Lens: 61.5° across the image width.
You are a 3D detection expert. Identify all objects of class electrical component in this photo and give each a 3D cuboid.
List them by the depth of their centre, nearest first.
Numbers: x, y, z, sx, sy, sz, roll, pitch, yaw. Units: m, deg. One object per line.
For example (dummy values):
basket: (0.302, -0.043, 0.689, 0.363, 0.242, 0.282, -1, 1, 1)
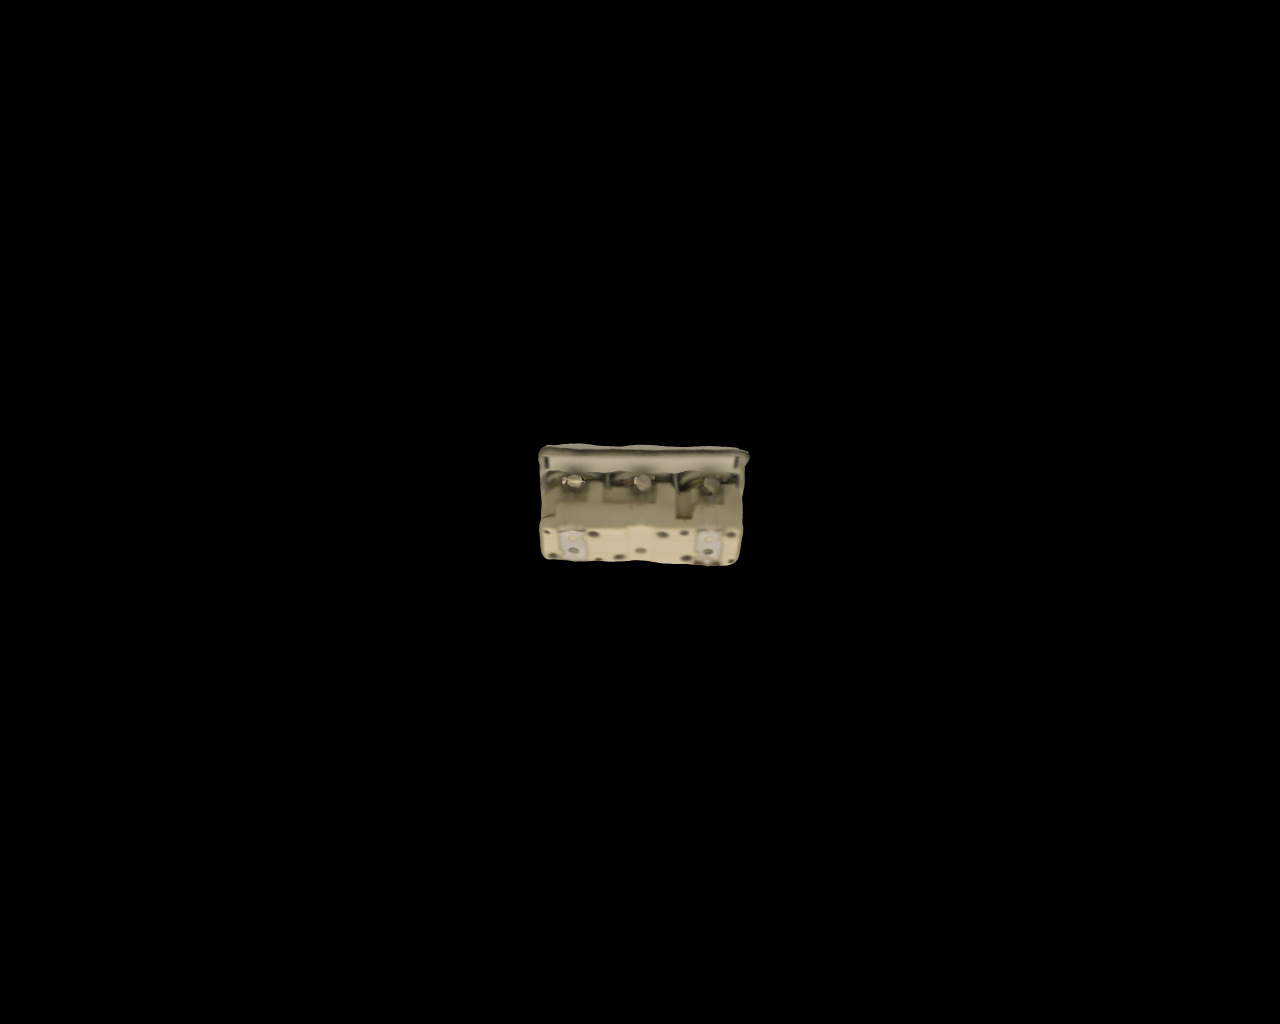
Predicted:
electrical component: (0.001, -0.003, 0.650, 0.121, 0.063, 0.078, 2, -35, -2)
